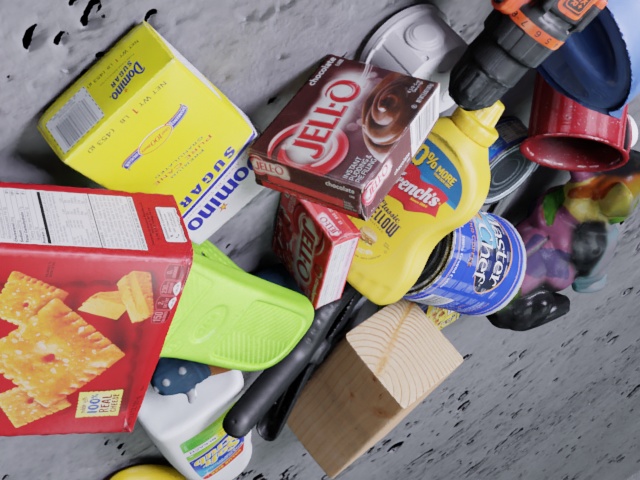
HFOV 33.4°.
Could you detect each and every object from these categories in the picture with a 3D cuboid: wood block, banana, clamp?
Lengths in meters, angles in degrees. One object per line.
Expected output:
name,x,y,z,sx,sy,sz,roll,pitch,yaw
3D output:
wood block,0.047,0.154,1.091,0.090,0.090,0.206,-31,165,-33
banana,-0.165,0.261,1.120,0.070,0.037,0.197,-15,156,22
clamp,-0.013,0.104,0.998,0.210,0.036,0.164,-55,168,-12

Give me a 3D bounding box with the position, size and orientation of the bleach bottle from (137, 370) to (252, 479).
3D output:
bleach bottle,-0.106,0.185,1.045,0.102,0.068,0.251,-36,155,-11

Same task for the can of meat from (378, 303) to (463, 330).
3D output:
can of meat,0.111,0.060,1.114,0.083,0.057,0.102,-30,151,-18

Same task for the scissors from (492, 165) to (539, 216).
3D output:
scissors,0.227,-0.090,1.067,0.096,0.016,0.202,-22,149,-27

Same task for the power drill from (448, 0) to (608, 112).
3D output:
power drill,0.101,-0.180,0.680,0.187,0.057,0.185,21,121,-36

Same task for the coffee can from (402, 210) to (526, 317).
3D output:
coffee can,0.113,0.012,0.984,0.103,0.103,0.140,-48,146,19

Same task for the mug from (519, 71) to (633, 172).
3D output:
mug,0.235,-0.109,0.937,0.117,0.081,0.093,19,165,-32

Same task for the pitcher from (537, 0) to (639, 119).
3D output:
pitcher,0.273,-0.222,0.822,0.242,0.145,0.149,-35,164,-13

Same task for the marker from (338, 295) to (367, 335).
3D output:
marker,0.043,0.050,1.059,0.020,0.020,0.121,-1,135,-49

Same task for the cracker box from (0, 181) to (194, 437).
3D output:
cracker box,-0.201,0.047,0.652,0.213,0.072,0.164,3,130,-29

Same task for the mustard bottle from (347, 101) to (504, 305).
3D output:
mustard bottle,0.083,-0.043,0.883,0.192,0.096,0.058,-50,159,21

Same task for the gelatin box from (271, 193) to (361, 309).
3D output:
gelatin box,-0.006,0.001,0.871,0.030,0.073,0.089,-22,148,-27

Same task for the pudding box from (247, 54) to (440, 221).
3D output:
pudding box,0.018,-0.072,0.727,0.113,0.090,0.039,-52,150,-34

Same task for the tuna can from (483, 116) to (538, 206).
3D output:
tuna can,0.166,-0.073,1.002,0.086,0.034,0.086,-28,150,-18

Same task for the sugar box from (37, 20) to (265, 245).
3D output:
sugar box,-0.096,-0.062,0.703,0.093,0.048,0.176,-41,151,6
